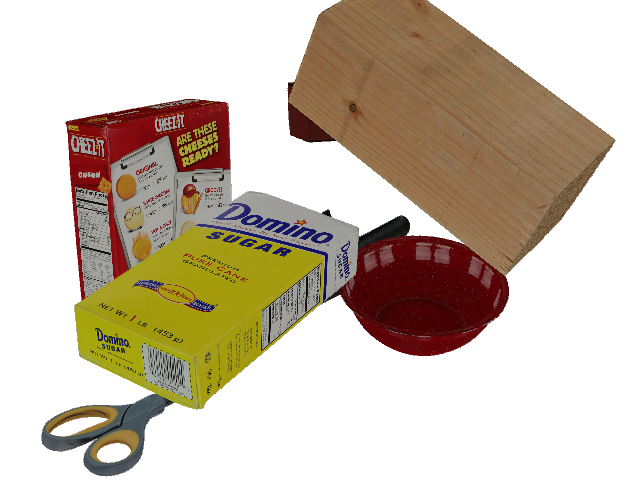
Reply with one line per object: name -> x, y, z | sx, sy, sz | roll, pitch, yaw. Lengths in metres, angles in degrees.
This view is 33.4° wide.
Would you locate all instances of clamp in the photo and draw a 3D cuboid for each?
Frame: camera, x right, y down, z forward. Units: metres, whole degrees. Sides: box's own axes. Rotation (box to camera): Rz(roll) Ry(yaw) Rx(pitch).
clamp -> 0.030, 0.018, 1.229 | 0.120, 0.039, 0.171 | -6, 36, 28

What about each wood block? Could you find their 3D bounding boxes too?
wood block -> 0.089, -0.085, 0.763 | 0.090, 0.206, 0.091 | -38, -19, -39

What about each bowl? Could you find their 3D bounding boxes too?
bowl -> 0.097, 0.061, 1.022 | 0.162, 0.055, 0.162 | 0, 34, 0

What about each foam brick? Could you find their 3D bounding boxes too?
foam brick -> 0.014, -0.123, 1.013 | 0.078, 0.051, 0.053 | -5, 16, -22

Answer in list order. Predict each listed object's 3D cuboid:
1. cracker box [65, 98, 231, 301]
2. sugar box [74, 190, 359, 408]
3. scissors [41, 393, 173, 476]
cracker box -> -0.166, -0.025, 1.071 | 0.072, 0.214, 0.163 | 11, 20, 37
sugar box -> -0.059, 0.029, 0.671 | 0.093, 0.048, 0.176 | 20, 38, 26
scissors -> -0.147, 0.160, 0.955 | 0.201, 0.016, 0.096 | -11, 34, -34
